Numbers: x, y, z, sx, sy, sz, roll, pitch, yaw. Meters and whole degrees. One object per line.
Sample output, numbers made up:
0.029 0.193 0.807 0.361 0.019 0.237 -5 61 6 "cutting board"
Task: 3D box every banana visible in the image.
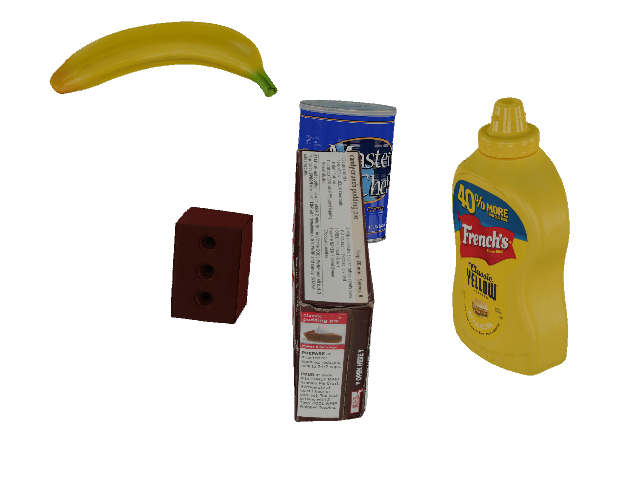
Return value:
-0.138 -0.162 0.943 0.197 0.069 0.037 -1 -33 -4 "banana"

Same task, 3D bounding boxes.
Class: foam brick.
-0.084 0.019 0.833 0.053 0.078 0.051 6 14 6 "foam brick"

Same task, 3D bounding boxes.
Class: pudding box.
0.004 0.022 0.545 0.039 0.090 0.113 -2 44 -3 "pudding box"

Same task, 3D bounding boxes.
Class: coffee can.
0.025 -0.075 1.139 0.103 0.140 0.103 4 12 -1 "coffee can"

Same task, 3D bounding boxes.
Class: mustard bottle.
0.132 -0.007 0.749 0.058 0.192 0.096 -17 29 -25 "mustard bottle"
